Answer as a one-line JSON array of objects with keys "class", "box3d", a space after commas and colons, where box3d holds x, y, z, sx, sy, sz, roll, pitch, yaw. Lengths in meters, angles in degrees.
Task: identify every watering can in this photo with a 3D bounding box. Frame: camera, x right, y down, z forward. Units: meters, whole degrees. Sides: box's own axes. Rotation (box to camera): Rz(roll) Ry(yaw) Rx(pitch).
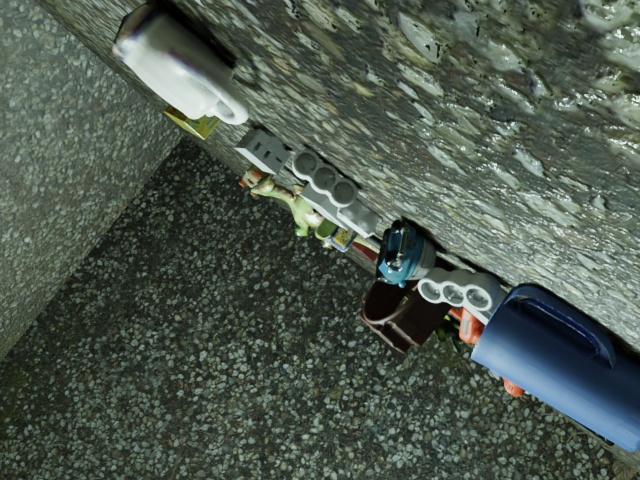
[{"class": "watering can", "box3d": [-0.219, -0.263, 0.824, 0.222, 0.104, 0.350, 40, 176, -23]}]

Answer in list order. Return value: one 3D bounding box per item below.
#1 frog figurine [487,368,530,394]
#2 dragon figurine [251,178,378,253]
[{"class": "frog figurine", "box3d": [0.465, 0.260, 1.199, 0.140, 0.123, 0.156, 46, 148, 51]}, {"class": "dragon figurine", "box3d": [0.004, -0.072, 1.423, 0.411, 0.123, 0.240, 21, 168, 10]}]
